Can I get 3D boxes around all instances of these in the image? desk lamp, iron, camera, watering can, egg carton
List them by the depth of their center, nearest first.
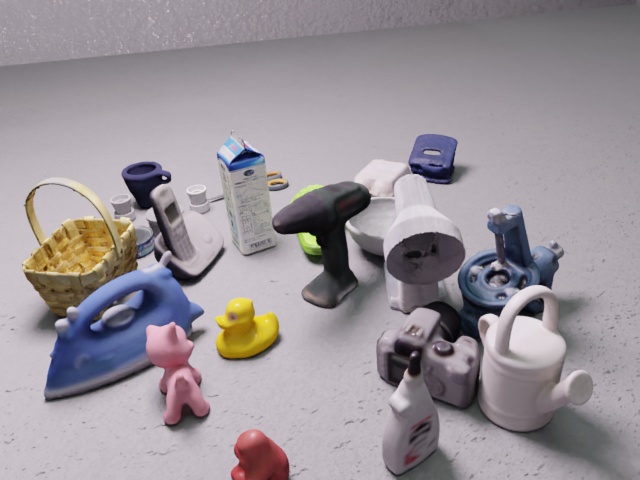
[{"bbox_3d":[0.266,0.145,0.728,0.172,0.194,0.101,24,41,37],"label":"watering can"},{"bbox_3d":[0.169,0.146,0.826,0.142,0.101,0.137,15,37,28],"label":"camera"},{"bbox_3d":[-0.314,0.123,0.877,0.118,0.142,0.259,25,42,38],"label":"iron"},{"bbox_3d":[0.155,0.015,0.930,0.118,0.214,0.203,-4,32,1],"label":"desk lamp"},{"bbox_3d":[0.141,-0.130,1.302,0.107,0.069,0.150,13,36,25],"label":"egg carton"}]

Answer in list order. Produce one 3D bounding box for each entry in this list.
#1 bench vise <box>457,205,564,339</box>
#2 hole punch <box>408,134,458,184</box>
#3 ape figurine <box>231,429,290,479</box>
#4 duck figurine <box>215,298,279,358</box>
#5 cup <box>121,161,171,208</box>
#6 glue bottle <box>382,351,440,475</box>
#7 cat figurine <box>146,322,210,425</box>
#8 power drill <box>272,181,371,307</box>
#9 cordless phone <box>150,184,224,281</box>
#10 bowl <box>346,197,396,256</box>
[{"bbox_3d":[0.294,0.026,0.891,0.121,0.220,0.208,21,40,34],"label":"bench vise"},{"bbox_3d":[0.272,-0.196,1.372,0.108,0.091,0.101,10,34,21],"label":"hole punch"},{"bbox_3d":[-0.076,0.259,0.679,0.076,0.092,0.077,-3,32,2],"label":"ape figurine"},{"bbox_3d":[-0.117,0.129,0.899,0.105,0.086,0.077,-16,34,-19],"label":"duck figurine"},{"bbox_3d":[-0.391,-0.123,1.325,0.117,0.095,0.092,5,33,14],"label":"cup"},{"bbox_3d":[0.109,0.199,0.678,0.078,0.173,0.037,-26,38,-30],"label":"glue bottle"},{"bbox_3d":[-0.205,0.173,0.807,0.067,0.118,0.127,-16,34,-18],"label":"cat figurine"},{"bbox_3d":[0.009,0.003,0.970,0.075,0.209,0.230,18,38,31],"label":"power drill"},{"bbox_3d":[-0.256,-0.033,1.079,0.094,0.185,0.148,6,33,15],"label":"cordless phone"},{"bbox_3d":[0.131,-0.016,1.115,0.167,0.075,0.167,-3,32,2],"label":"bowl"}]
